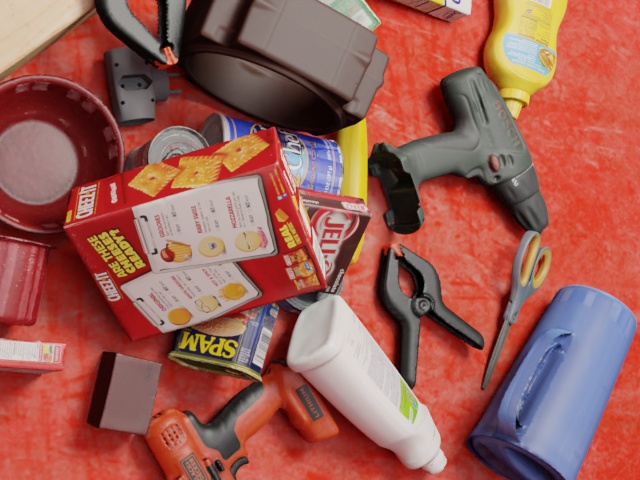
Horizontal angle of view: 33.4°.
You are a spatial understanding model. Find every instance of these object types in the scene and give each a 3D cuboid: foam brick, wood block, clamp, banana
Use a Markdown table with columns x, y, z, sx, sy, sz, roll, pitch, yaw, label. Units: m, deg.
| x | y | z | sx | sy | sz | roll | pitch | yaw | label |
| --- | --- | --- | --- | --- | --- | --- | --- | --- | --- |
| -0.200 | 0.158 | 1.094 | 0.053 | 0.051 | 0.078 | 17 | 78 | -25 | foam brick |
| -0.287 | -0.243 | 1.071 | 0.205 | 0.091 | 0.090 | -43 | 104 | -23 | wood block |
| 0.127 | 0.080 | 1.267 | 0.120 | 0.039 | 0.171 | -16 | 92 | -28 | clamp |
| 0.034 | -0.071 | 1.225 | 0.037 | 0.069 | 0.198 | 1 | 93 | 12 | banana |
| -0.182 | -0.275 | 1.054 | 0.164 | 0.036 | 0.210 | -34 | 103 | -26 | clamp |

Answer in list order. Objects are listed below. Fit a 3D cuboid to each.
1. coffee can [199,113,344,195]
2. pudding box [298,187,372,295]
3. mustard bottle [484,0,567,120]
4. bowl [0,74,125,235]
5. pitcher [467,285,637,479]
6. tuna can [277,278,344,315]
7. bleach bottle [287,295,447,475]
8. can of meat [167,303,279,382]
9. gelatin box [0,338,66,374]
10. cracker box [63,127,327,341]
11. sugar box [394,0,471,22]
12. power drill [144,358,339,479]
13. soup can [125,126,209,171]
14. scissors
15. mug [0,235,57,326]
| x | y | z | sx | sy | sz | roll | pitch | yaw | label |
| --- | --- | --- | --- | --- | --- | --- | --- | --- | --- |
| -0.059 | -0.073 | 1.157 | 0.140 | 0.103 | 0.103 | 11 | 80 | -25 | coffee can |
| -0.008 | 0.001 | 1.139 | 0.089 | 0.039 | 0.114 | 9 | 125 | -23 | pudding box |
| 0.256 | -0.244 | 1.352 | 0.096 | 0.058 | 0.191 | 16 | 77 | -24 | mustard bottle |
| -0.282 | -0.083 | 1.077 | 0.161 | 0.055 | 0.162 | 3 | 83 | -26 | bowl |
| 0.285 | 0.171 | 1.282 | 0.145 | 0.149 | 0.242 | 35 | 67 | -5 | pitcher |
| -0.017 | 0.041 | 1.205 | 0.086 | 0.034 | 0.086 | 3 | 83 | -24 | tuna can |
| 0.064 | 0.180 | 1.188 | 0.250 | 0.068 | 0.102 | 51 | 29 | -25 | bleach bottle |
| -0.100 | 0.097 | 1.124 | 0.057 | 0.102 | 0.084 | 43 | 59 | -57 | can of meat |
| -0.292 | 0.112 | 1.033 | 0.073 | 0.089 | 0.030 | 8 | 79 | -25 | gelatin box |
| -0.118 | -0.003 | 1.050 | 0.214 | 0.072 | 0.164 | -16 | 128 | 8 | cracker box |
| 0.108 | -0.333 | 1.286 | 0.175 | 0.048 | 0.093 | 10 | 80 | -31 | sugar box |
| -0.074 | 0.229 | 1.145 | 0.187 | 0.057 | 0.184 | -32 | 99 | -25 | power drill |
| -0.161 | -0.076 | 1.108 | 0.068 | 0.102 | 0.068 | 3 | 83 | -26 | soup can |
| 0.249 | 0.087 | 1.334 | 0.096 | 0.016 | 0.202 | 1 | 104 | -53 | scissors |
| -0.321 | 0.036 | 1.035 | 0.117 | 0.093 | 0.081 | 9 | 85 | 6 | mug |
